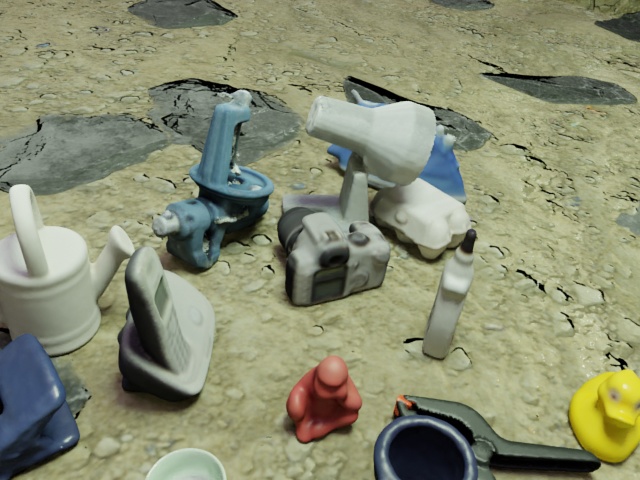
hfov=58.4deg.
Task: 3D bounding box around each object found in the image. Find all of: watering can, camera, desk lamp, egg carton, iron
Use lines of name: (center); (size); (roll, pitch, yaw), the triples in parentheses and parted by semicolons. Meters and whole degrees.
watering can: (-0.300, 0.025, 0.634); (0.173, 0.194, 0.100); (-27, 49, -36)
camera: (0.007, 0.003, 0.790); (0.143, 0.101, 0.136); (-12, 41, -23)
desk lamp: (0.052, -0.108, 0.849); (0.203, 0.213, 0.117); (0, 38, -9)
egg carton: (0.154, -0.037, 0.892); (0.107, 0.069, 0.150); (-25, 48, -35)
iron: (0.148, -0.164, 0.997); (0.257, 0.141, 0.119); (22, 40, 18)

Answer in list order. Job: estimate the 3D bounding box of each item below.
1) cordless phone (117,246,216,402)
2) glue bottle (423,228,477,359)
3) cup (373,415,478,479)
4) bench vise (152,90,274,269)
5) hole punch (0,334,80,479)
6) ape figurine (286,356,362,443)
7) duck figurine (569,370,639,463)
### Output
cordless phone: (-0.164, 0.066, 0.610); (0.094, 0.185, 0.147); (3, 38, -6)
glue bottle: (0.160, 0.058, 0.683); (0.037, 0.173, 0.078); (15, 38, 11)
cup: (0.079, 0.228, 0.514); (0.118, 0.095, 0.091); (-25, 48, -35)
bench vise: (-0.132, -0.079, 0.775); (0.121, 0.220, 0.207); (13, 38, 8)
hole punch: (-0.295, 0.160, 0.544); (0.101, 0.091, 0.108); (-23, 46, -33)
ape figurine: (0.007, 0.157, 0.596); (0.077, 0.092, 0.076); (13, 38, 8)
duck figurine: (0.324, 0.177, 0.628); (0.077, 0.086, 0.105); (19, 39, 15)
